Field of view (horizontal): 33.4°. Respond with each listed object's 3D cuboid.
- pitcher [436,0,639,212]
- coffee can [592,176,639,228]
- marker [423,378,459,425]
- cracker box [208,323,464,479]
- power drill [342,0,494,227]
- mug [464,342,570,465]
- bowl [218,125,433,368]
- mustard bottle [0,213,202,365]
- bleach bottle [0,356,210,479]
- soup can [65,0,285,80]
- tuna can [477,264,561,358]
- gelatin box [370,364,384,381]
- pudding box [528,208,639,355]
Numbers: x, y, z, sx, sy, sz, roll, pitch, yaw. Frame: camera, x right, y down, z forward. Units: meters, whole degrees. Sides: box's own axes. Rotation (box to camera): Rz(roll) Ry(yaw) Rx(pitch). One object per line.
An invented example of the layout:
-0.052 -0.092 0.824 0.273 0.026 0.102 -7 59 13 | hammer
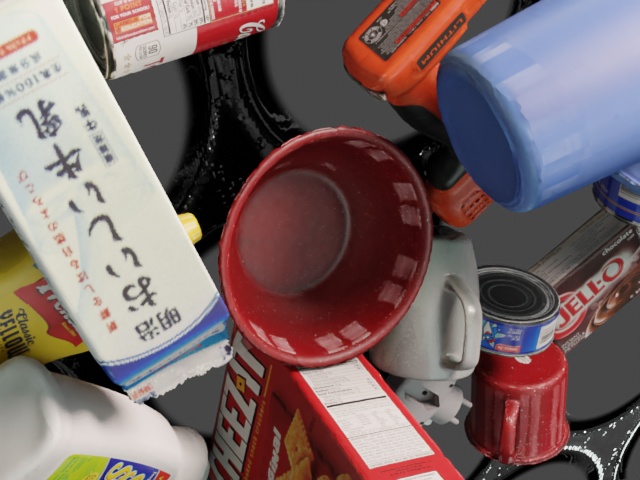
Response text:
0.203 -0.104 0.660 0.242 0.149 0.145 -27 152 -11 | pitcher
0.274 -0.091 0.824 0.102 0.103 0.140 -17 130 -24 | coffee can
0.116 0.107 0.920 0.020 0.020 0.121 13 113 -40 | marker
-0.002 0.165 0.741 0.072 0.214 0.164 -5 123 -30 | cracker box
0.114 -0.113 0.728 0.184 0.057 0.187 -47 135 4 | power drill
0.169 0.141 0.922 0.117 0.093 0.081 -57 149 -51 | mug
-0.005 0.001 0.713 0.161 0.055 0.162 -8 107 -28 | bowl
-0.160 0.030 0.642 0.191 0.058 0.096 -25 128 -18 | mustard bottle
-0.139 0.141 0.703 0.103 0.068 0.250 -39 155 10 | bleach bottle
-0.079 -0.132 0.572 0.102 0.069 0.068 -22 132 -20 | soup can
0.148 0.055 0.857 0.086 0.086 0.034 -12 126 -28 | tuna can
0.031 0.113 0.826 0.030 0.073 0.089 -37 135 -7 | gelatin box
0.232 0.036 0.934 0.113 0.039 0.090 -41 135 -2 | pudding box
